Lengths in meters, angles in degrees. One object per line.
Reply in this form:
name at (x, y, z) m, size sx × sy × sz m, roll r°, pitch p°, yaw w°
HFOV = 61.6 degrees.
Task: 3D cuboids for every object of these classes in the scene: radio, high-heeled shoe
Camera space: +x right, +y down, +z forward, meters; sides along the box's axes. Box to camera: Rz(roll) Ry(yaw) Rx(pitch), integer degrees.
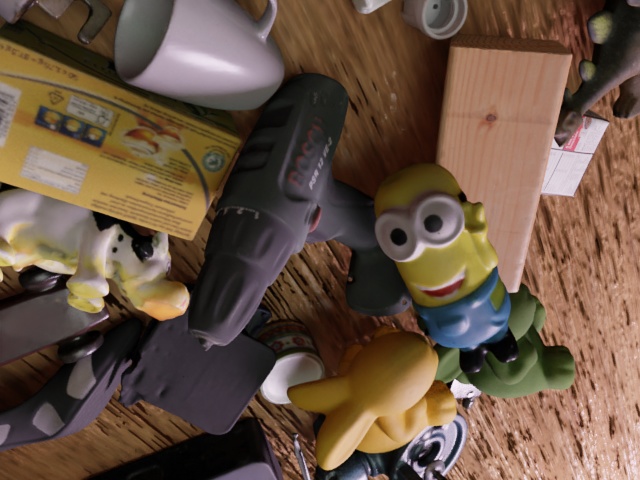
radio at (-0.157, 0.305, 0.623) m, size 0.230 × 0.073 × 0.130 m, roll -19°, pitch 123°, yaw -11°
high-heeled shoe at (-0.289, 0.143, 0.500) m, size 0.145 × 0.086 × 0.248 m, roll 36°, pitch 80°, yaw 2°

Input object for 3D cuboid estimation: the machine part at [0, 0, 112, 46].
machine part at (-0.222, -0.208, 0.293) m, size 0.079 × 0.079 × 0.243 m, roll -45°, pitch 123°, yaw 9°

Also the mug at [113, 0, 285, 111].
mug at (-0.072, -0.142, 0.379) m, size 0.109 × 0.081 × 0.107 m, roll -39°, pitch 148°, yaw 30°

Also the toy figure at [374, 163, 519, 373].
toy figure at (0.102, 0.023, 0.440) m, size 0.082 × 0.089 × 0.180 m, roll -32°, pitch 113°, yaw 2°

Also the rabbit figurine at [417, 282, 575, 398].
rabbit figurine at (0.191, 0.099, 0.605) m, size 0.159 × 0.121 × 0.170 m, roll -14°, pitch 140°, yaw 13°

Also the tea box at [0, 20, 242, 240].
tea box at (-0.157, -0.076, 0.399) m, size 0.169 × 0.068 × 0.098 m, roll 21°, pitch 112°, yaw -30°

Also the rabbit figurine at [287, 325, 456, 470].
rabbit figurine at (0.052, 0.139, 0.520) m, size 0.162 × 0.122 × 0.173 m, roll -19°, pitch 155°, yaw -17°

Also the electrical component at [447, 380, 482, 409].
electrical component at (0.193, 0.188, 0.712) m, size 0.063 × 0.021 × 0.093 m, roll 0°, pitch 118°, yaw -21°

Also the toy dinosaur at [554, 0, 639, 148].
toy dinosaur at (0.357, -0.258, 0.463) m, size 0.471 × 0.105 × 0.198 m, roll -43°, pitch 120°, yaw -4°

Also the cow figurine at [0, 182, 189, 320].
cow figurine at (-0.180, 0.004, 0.430) m, size 0.167 × 0.098 × 0.068 m, roll 23°, pitch 147°, yaw -27°

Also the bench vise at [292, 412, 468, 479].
bench vise at (0.102, 0.266, 0.606) m, size 0.223 × 0.241 × 0.128 m, roll -16°, pitch 122°, yaw -30°

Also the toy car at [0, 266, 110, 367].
toy car at (-0.282, 0.083, 0.457) m, size 0.202 × 0.053 × 0.089 m, roll -23°, pitch 104°, yaw -8°

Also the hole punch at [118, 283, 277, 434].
hole punch at (-0.112, 0.104, 0.521) m, size 0.116 × 0.092 × 0.142 m, roll 32°, pitch 107°, yaw -15°

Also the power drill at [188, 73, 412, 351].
power drill at (-0.001, -0.001, 0.445) m, size 0.207 × 0.086 × 0.232 m, roll 31°, pitch 64°, yaw -40°
